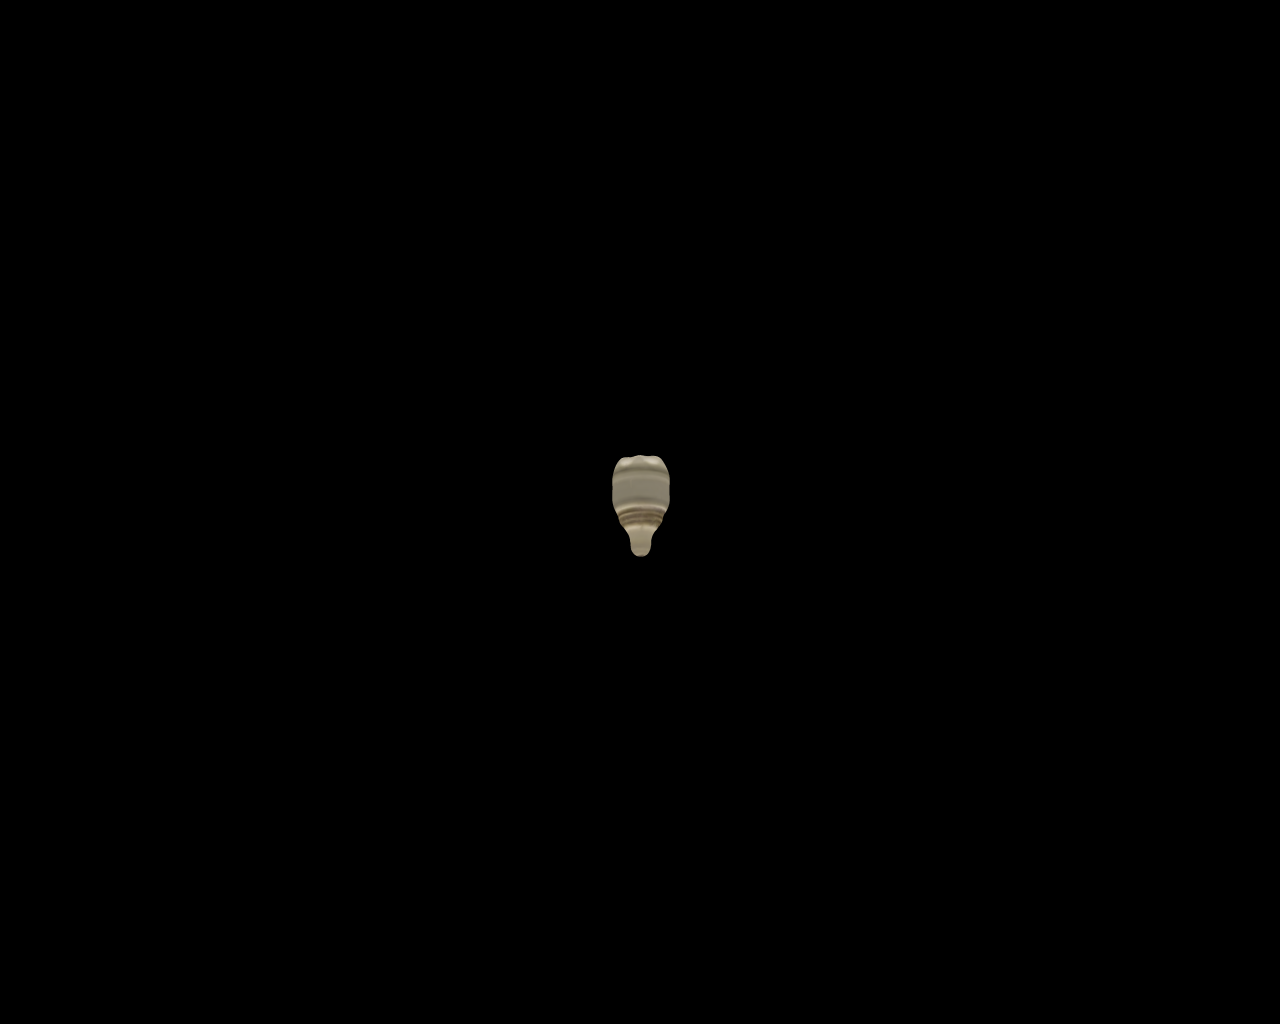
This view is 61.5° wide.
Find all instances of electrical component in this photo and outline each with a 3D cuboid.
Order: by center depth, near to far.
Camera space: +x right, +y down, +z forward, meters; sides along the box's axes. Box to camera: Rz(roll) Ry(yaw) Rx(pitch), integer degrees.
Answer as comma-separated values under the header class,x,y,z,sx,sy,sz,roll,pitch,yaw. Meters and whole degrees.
class,x,y,z,sx,sy,sz,roll,pitch,yaw
electrical component,0.001,-0.003,0.650,0.035,0.061,0.035,0,-15,0
